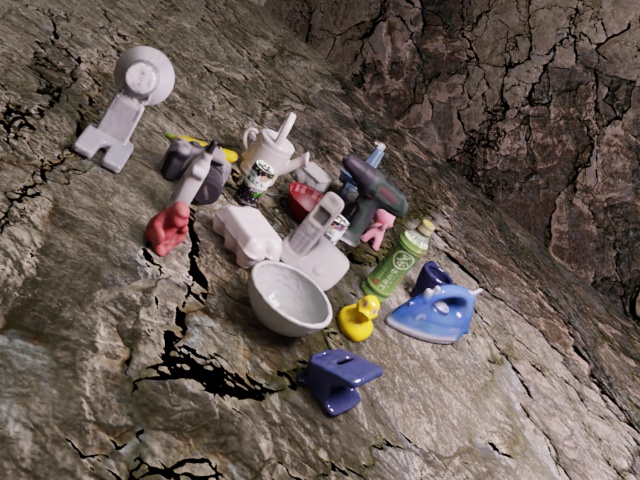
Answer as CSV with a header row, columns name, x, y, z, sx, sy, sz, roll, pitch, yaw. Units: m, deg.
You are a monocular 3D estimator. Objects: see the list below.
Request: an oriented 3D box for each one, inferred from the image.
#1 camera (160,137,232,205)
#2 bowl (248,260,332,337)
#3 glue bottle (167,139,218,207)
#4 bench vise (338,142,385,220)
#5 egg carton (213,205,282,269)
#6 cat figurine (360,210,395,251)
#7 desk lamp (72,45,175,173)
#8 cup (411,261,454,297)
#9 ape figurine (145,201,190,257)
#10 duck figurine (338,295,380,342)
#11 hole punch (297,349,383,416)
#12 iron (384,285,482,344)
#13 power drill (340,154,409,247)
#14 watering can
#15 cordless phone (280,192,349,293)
name,x,y,z,sx,sy,sz,roll,pitch,yaw
camera,-0.255,-0.147,1.216,0.144,0.100,0.136,24,27,-27
bowl,-0.065,0.117,1.024,0.168,0.074,0.167,30,25,-15
glue bottle,-0.241,-0.121,1.097,0.037,0.173,0.078,27,25,-21
bench vise,0.121,-0.161,1.603,0.122,0.219,0.207,26,26,-22
egg carton,-0.145,-0.008,1.150,0.108,0.069,0.150,2,41,-53
cat figurine,0.172,-0.047,1.591,0.067,0.117,0.128,34,24,-5
desk lamp,-0.377,-0.272,1.139,0.118,0.213,0.203,27,25,-20
cup,0.276,0.112,1.469,0.092,0.095,0.117,27,25,-20
ape figurine,-0.260,-0.028,1.002,0.078,0.092,0.076,8,36,-47
duck figurine,0.088,0.147,1.162,0.077,0.086,0.105,36,24,0
hole punch,0.034,0.221,0.949,0.101,0.091,0.109,47,26,23
iron,0.273,0.154,1.332,0.259,0.141,0.118,11,34,-44
power drill,0.104,-0.092,1.467,0.230,0.208,0.075,24,27,-26
watering can,-0.109,-0.238,1.464,0.173,0.194,0.100,21,28,-31
cordless phone,0.011,0.004,1.195,0.147,0.185,0.094,39,24,7
